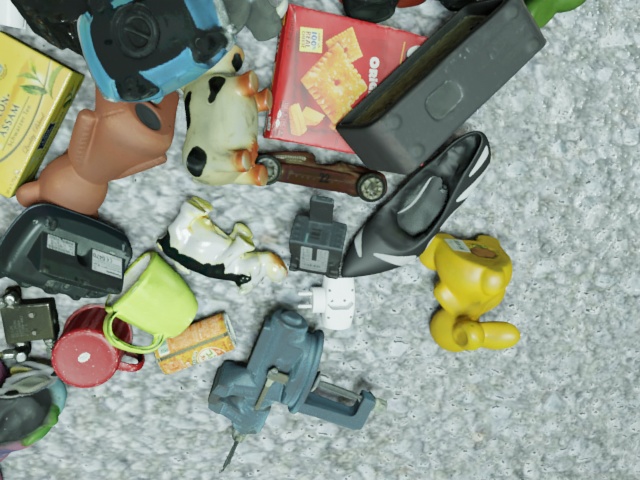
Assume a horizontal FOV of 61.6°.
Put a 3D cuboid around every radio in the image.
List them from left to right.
[{"bbox_3d":[0.135,-0.177,0.618,0.229,0.131,0.073,-44,109,-1],"label":"radio"}]

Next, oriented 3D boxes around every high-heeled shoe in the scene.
[{"bbox_3d":[0.126,-0.042,0.709,0.249,0.145,0.086,-42,75,-10],"label":"high-heeled shoe"}]

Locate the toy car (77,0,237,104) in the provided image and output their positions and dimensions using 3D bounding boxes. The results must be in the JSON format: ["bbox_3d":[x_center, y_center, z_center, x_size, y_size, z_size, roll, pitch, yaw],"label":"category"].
[{"bbox_3d":[-0.157,-0.209,0.556,0.162,0.103,0.109,-19,98,14],"label":"toy car"}]

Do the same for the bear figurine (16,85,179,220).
[{"bbox_3d":[-0.269,-0.109,0.655,0.196,0.132,0.120,-31,146,27],"label":"bear figurine"}]

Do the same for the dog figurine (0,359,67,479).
[{"bbox_3d":[-0.424,0.266,0.696,0.192,0.108,0.219,10,106,7],"label":"dog figurine"}]

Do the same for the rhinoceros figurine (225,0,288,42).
[{"bbox_3d":[-0.112,-0.301,0.596,0.190,0.073,0.112,51,59,-37],"label":"rhinoceros figurine"}]

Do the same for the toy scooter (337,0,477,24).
[{"bbox_3d":[0.107,-0.350,0.675,0.184,0.075,0.135,-7,87,0],"label":"toy scooter"}]

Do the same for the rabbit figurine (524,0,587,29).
[{"bbox_3d":[0.294,-0.349,0.694,0.170,0.121,0.159,25,101,-30],"label":"rabbit figurine"}]

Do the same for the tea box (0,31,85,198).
[{"bbox_3d":[-0.367,-0.147,0.637,0.098,0.068,0.169,26,97,-15],"label":"tea box"}]

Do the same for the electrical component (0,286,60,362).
[{"bbox_3d":[-0.388,0.112,0.703,0.078,0.045,0.102,2,102,-9],"label":"electrical component"}]

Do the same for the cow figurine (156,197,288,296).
[{"bbox_3d":[-0.130,0.023,0.719,0.167,0.068,0.098,36,100,-12],"label":"cow figurine"}]

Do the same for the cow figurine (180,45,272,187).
[{"bbox_3d":[-0.126,-0.159,0.640,0.127,0.085,0.195,-3,79,14],"label":"cow figurine"}]

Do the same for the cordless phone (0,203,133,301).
[{"bbox_3d":[-0.345,0.035,0.672,0.184,0.089,0.146,-19,152,28],"label":"cordless phone"}]

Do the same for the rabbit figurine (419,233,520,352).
[{"bbox_3d":[0.215,0.094,0.771,0.122,0.162,0.173,2,120,-23],"label":"rabbit figurine"}]

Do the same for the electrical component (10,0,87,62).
[{"bbox_3d":[-0.270,-0.269,0.600,0.134,0.058,0.115,32,69,17],"label":"electrical component"}]

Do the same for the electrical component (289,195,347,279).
[{"bbox_3d":[-0.001,-0.002,0.710,0.075,0.048,0.119,12,144,0],"label":"electrical component"}]

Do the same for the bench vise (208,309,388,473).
[{"bbox_3d":[-0.027,0.217,0.756,0.241,0.129,0.223,21,97,-7],"label":"bench vise"}]

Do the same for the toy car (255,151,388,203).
[{"bbox_3d":[-0.008,-0.087,0.707,0.202,0.089,0.053,10,101,-11],"label":"toy car"}]
